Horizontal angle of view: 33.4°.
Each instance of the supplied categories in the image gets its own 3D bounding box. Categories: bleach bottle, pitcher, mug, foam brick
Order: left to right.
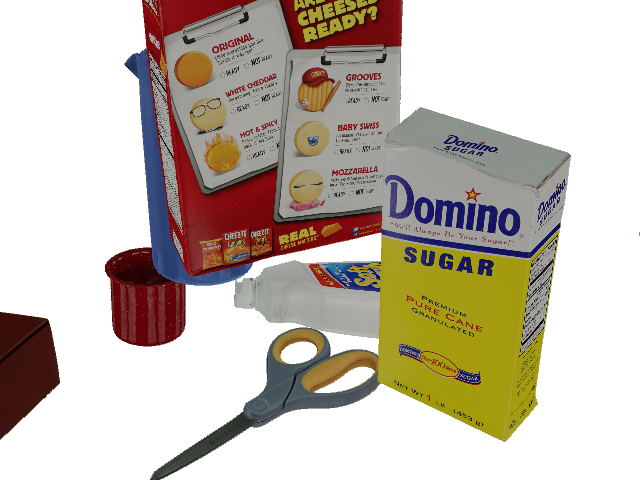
[{"bbox_3d":[-0.219,0.089,0.708,0.053,0.051,0.078,7,29,23],"label":"foam brick"},{"bbox_3d":[-0.199,0.060,1.192,0.093,0.081,0.117,-20,35,-39],"label":"mug"},{"bbox_3d":[-0.111,-0.080,1.097,0.144,0.243,0.149,-11,26,-29],"label":"pitcher"},{"bbox_3d":[0.039,0.061,1.074,0.250,0.068,0.102,2,28,-6],"label":"bleach bottle"}]

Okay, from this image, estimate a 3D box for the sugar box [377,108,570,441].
[{"bbox_3d":[0.080,0.022,0.598,0.093,0.176,0.048,21,43,29],"label":"sugar box"}]

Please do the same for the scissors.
[{"bbox_3d":[-0.048,0.110,0.766,0.201,0.016,0.096,-16,35,-28],"label":"scissors"}]

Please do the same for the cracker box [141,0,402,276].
[{"bbox_3d":[-0.030,-0.096,0.731,0.164,0.214,0.072,-13,32,-17],"label":"cracker box"}]
